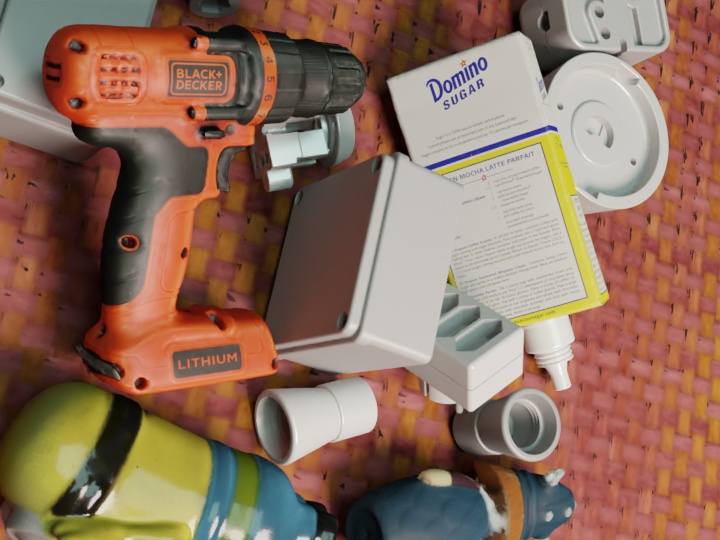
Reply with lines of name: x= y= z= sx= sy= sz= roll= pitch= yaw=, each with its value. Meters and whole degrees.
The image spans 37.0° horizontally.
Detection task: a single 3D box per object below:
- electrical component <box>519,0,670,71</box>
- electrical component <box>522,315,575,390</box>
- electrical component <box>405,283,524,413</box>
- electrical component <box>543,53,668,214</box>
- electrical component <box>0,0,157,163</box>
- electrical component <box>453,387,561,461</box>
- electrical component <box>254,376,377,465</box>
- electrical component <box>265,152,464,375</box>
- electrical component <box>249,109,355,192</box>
electrical component: x=0.164 y=-0.173 z=0.769 sx=0.095 sy=0.059 sz=0.053 roll=-5 pitch=83 yaw=-30
electrical component: x=0.128 y=0.050 z=0.722 sx=0.035 sy=0.035 sz=0.061 roll=-18 pitch=92 yaw=-31
electrical component: x=0.054 y=0.056 z=0.662 sx=0.047 sy=0.083 sz=0.075 roll=-32 pitch=135 yaw=-30
electrical component: x=0.153 y=-0.089 z=0.746 sx=0.108 sy=0.060 sz=0.108 roll=6 pitch=78 yaw=-28
electrical component: x=-0.159 y=-0.124 z=0.580 sx=0.078 sy=0.057 sz=0.113 roll=19 pitch=72 yaw=-25
electrical component: x=0.088 y=0.098 z=0.673 sx=0.044 sy=0.065 sz=0.044 roll=6 pitch=78 yaw=-28
electrical component: x=-0.023 y=0.085 z=0.628 sx=0.065 sy=0.044 sz=0.044 roll=-10 pitch=86 yaw=-35
electrical component: x=0.000 y=0.000 z=0.617 sx=0.056 sy=0.109 sz=0.108 roll=21 pitch=71 yaw=-27
electrical component: x=-0.036 y=-0.083 z=0.649 sx=0.055 sy=0.048 sz=0.066 roll=-11 pitch=86 yaw=-23
